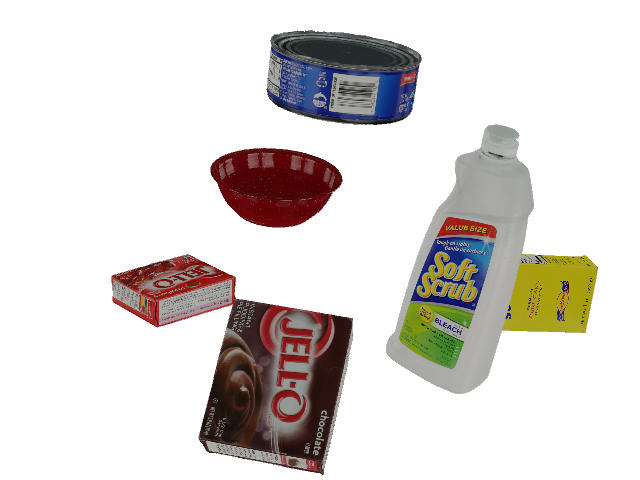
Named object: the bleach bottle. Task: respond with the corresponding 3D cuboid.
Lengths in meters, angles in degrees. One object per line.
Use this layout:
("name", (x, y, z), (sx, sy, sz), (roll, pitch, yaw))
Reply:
("bleach bottle", (0.130, 0.012, 0.965), (0.103, 0.251, 0.067), (28, 35, 31))

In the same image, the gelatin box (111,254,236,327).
("gelatin box", (-0.132, 0.043, 0.964), (0.089, 0.030, 0.073), (-16, 27, -39))

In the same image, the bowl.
("bowl", (-0.056, -0.059, 1.309), (0.162, 0.055, 0.162), (5, 26, -3))

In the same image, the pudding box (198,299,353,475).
("pudding box", (-0.029, 0.104, 0.769), (0.090, 0.113, 0.039), (8, -25, 9))

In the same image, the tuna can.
("tuna can", (0.013, -0.093, 0.606), (0.086, 0.034, 0.086), (6, 22, -3))

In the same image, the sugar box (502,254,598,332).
("sugar box", (0.247, 0.065, 1.323), (0.176, 0.093, 0.048), (1, 20, -11))
